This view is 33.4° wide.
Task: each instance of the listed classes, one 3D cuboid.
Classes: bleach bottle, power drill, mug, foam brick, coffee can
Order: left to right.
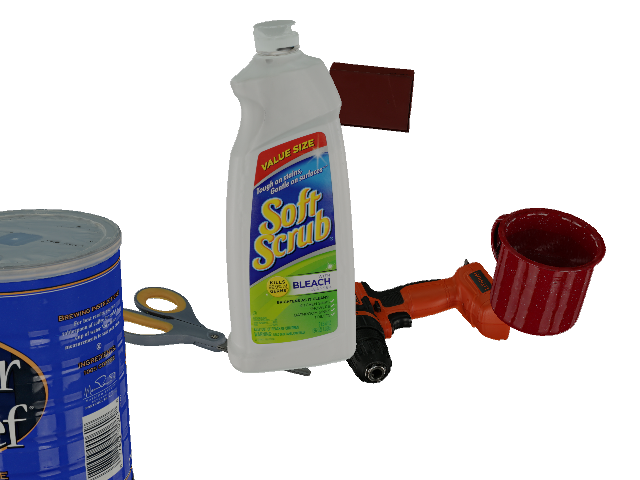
[{"bbox_3d":[-0.149,0.064,0.542,0.103,0.140,0.103,0,17,0],"label":"coffee can"},{"bbox_3d":[-0.030,-0.031,0.777,0.102,0.251,0.068,-6,20,-4],"label":"bleach bottle"},{"bbox_3d":[0.045,-0.131,0.974,0.078,0.051,0.053,7,17,4],"label":"foam brick"},{"bbox_3d":[0.101,0.082,1.133,0.187,0.057,0.184,-6,28,-10],"label":"power drill"},{"bbox_3d":[0.190,0.023,0.953,0.093,0.081,0.117,-16,41,-28],"label":"mug"}]

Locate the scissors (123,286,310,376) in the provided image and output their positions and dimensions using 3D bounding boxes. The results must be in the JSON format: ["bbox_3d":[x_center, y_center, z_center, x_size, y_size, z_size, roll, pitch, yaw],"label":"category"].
[{"bbox_3d":[-0.104,0.083,1.007,0.202,0.016,0.096,9,30,2],"label":"scissors"}]
